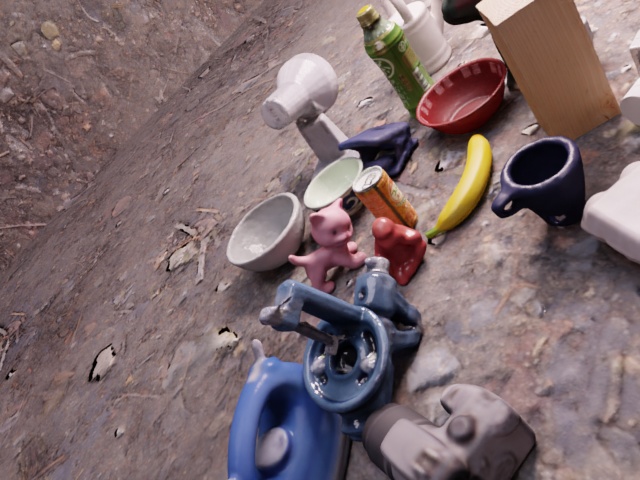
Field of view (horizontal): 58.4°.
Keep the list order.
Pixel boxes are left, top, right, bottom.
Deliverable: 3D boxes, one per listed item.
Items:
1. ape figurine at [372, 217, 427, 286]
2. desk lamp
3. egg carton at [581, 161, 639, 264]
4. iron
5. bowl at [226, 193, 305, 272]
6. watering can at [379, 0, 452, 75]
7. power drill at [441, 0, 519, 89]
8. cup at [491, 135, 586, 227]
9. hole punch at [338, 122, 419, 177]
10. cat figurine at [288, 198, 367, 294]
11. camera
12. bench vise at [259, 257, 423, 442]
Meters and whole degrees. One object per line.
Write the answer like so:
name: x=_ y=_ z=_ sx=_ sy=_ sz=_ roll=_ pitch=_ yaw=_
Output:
ape figurine: x=0.102 y=0.006 z=0.796 sx=0.077 sy=0.092 sz=0.076 roll=-30 pitch=34 yaw=22
desk lamp: x=-0.015 y=-0.220 z=1.081 sx=0.117 sy=0.214 sz=0.203 roll=-18 pitch=40 yaw=35
egg carton: x=0.343 y=-0.019 z=0.572 sx=0.107 sy=0.070 sz=0.150 roll=-42 pitch=31 yaw=4
iron: x=-0.054 y=0.243 z=0.643 sx=0.118 sy=0.142 sz=0.258 roll=-23 pitch=37 yaw=31
bowl: x=-0.084 y=-0.001 z=1.034 sx=0.167 sy=0.075 sz=0.167 roll=-29 pitch=34 yaw=23
watering can: x=0.176 y=-0.430 z=1.132 sx=0.173 sy=0.195 sz=0.100 roll=-50 pitch=32 yaw=-11
power drill: x=0.296 y=-0.330 z=0.863 sx=0.076 sy=0.209 sz=0.228 roll=-51 pitch=32 yaw=-12
cup: x=0.264 y=-0.051 z=0.676 sx=0.118 sy=0.095 sz=0.091 roll=-42 pitch=31 yaw=2
hole punch: x=0.101 y=-0.172 z=1.010 sx=0.108 sy=0.091 sz=0.101 roll=2 pitch=53 yaw=50
cat figurine: x=0.008 y=0.003 z=0.881 sx=0.128 sy=0.118 sz=0.067 roll=-42 pitch=31 yaw=2
camera: x=0.106 y=0.197 z=0.555 sx=0.143 sy=0.101 sz=0.136 roll=-51 pitch=32 yaw=-11
bench vise: x=0.019 y=0.096 z=0.659 sx=0.121 sy=0.220 sz=0.207 roll=-26 pitch=36 yaw=27
